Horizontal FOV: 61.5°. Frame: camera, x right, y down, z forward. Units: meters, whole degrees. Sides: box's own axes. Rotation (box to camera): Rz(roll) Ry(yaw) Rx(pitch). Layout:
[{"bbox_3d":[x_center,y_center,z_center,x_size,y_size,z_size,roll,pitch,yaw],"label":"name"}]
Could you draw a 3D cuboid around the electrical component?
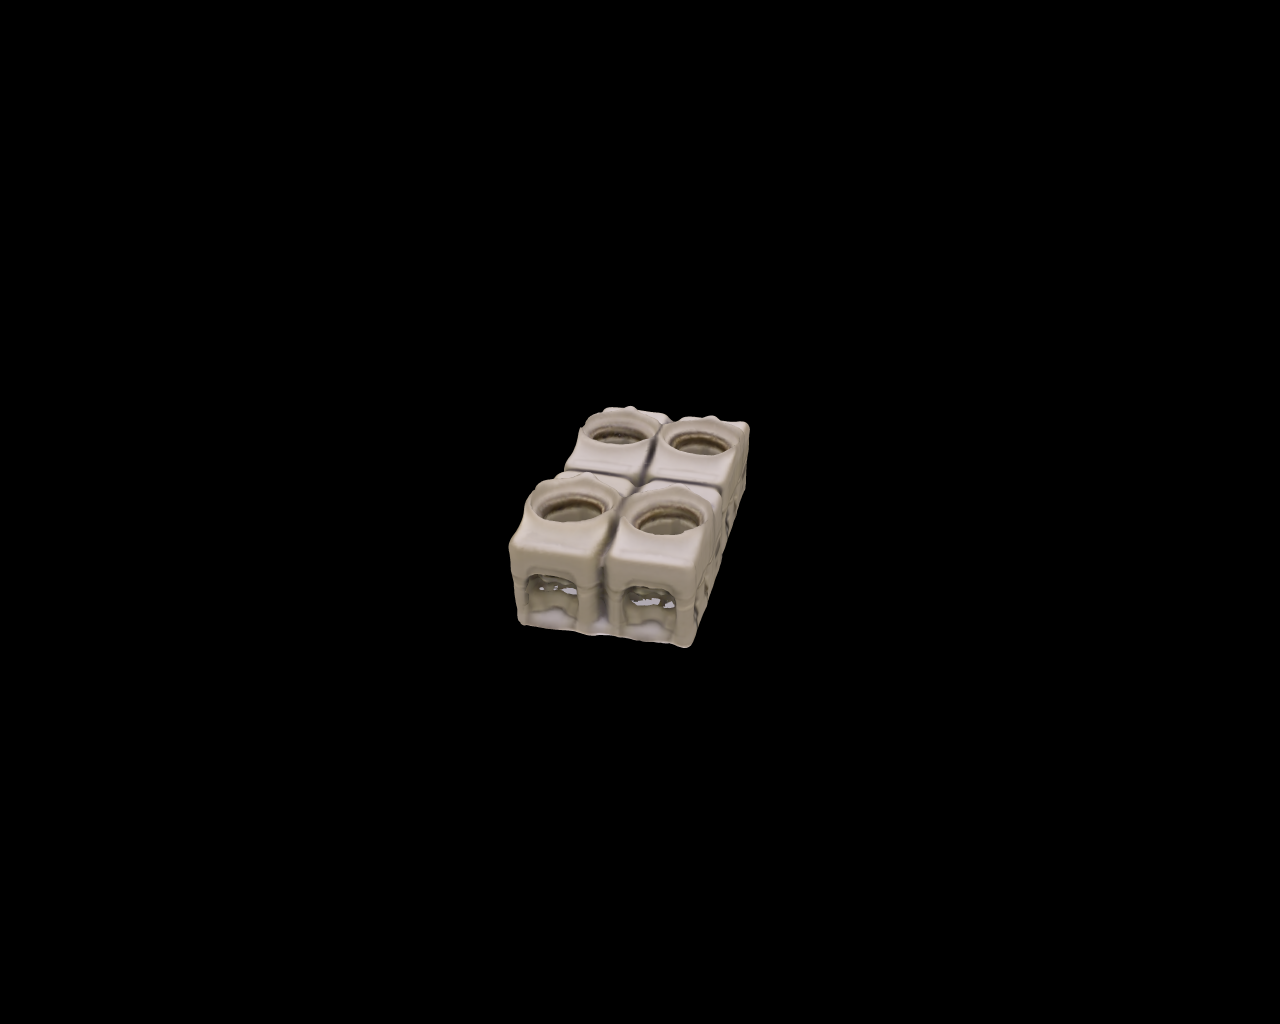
[{"bbox_3d":[0.001,-0.003,0.650,0.105,0.060,0.186,8,31,13],"label":"electrical component"}]
